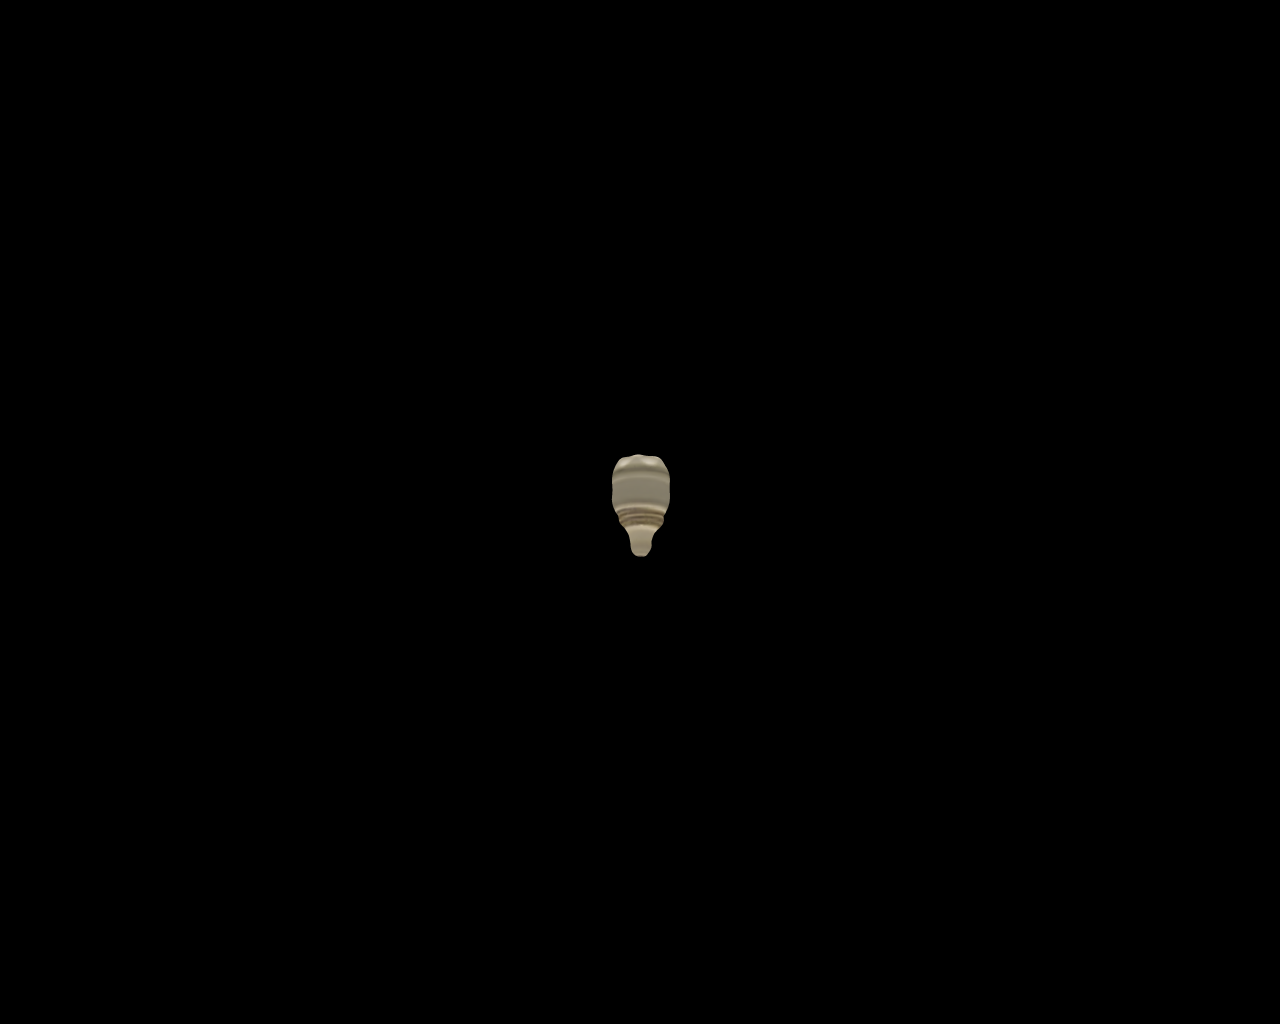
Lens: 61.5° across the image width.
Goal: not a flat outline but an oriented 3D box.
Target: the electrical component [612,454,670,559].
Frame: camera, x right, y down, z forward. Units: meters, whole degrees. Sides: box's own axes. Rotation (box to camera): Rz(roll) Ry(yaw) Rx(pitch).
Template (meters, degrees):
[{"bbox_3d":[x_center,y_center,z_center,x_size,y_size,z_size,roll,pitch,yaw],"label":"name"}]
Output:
[{"bbox_3d":[0.001,-0.003,0.650,0.035,0.061,0.035,0,-14,0],"label":"electrical component"}]
